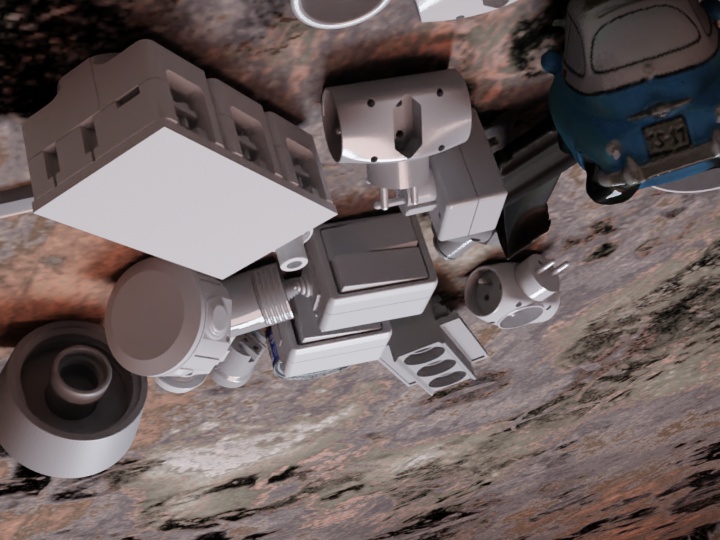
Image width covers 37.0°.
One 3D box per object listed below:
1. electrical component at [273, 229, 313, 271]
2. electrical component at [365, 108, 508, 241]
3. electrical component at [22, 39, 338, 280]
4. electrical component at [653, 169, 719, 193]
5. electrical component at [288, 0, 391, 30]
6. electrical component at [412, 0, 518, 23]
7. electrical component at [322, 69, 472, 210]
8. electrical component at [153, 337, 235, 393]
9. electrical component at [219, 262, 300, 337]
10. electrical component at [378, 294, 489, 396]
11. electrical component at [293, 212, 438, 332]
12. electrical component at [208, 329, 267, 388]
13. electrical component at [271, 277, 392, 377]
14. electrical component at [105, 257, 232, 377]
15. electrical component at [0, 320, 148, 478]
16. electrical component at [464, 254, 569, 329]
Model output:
[{"bbox_3d":[-0.048,-0.030,0.671,0.048,0.062,0.048,-14,156,-6],"label":"electrical component"},{"bbox_3d":[0.043,-0.056,0.672,0.077,0.065,0.047,-13,155,-10],"label":"electrical component"},{"bbox_3d":[-0.095,-0.057,0.585,0.089,0.061,0.150,-28,154,23],"label":"electrical component"},{"bbox_3d":[0.221,-0.096,0.705,0.099,0.064,0.099,-14,156,-7],"label":"electrical component"},{"bbox_3d":[-0.012,-0.141,0.478,0.055,0.047,0.055,-14,156,-7],"label":"electrical component"},{"bbox_3d":[0.054,-0.157,0.491,0.077,0.043,0.079,-20,156,5],"label":"electrical component"},{"bbox_3d":[0.021,-0.072,0.623,0.077,0.043,0.079,-11,118,-13],"label":"electrical component"},{"bbox_3d":[-0.135,0.064,0.835,0.066,0.048,0.055,0,143,-33],"label":"electrical component"},{"bbox_3d":[-0.083,0.023,0.785,0.081,0.043,0.043,-17,156,0],"label":"electrical component"},{"bbox_3d":[0.058,0.059,0.929,0.079,0.063,0.121,-22,155,10],"label":"electrical component"},{"bbox_3d":[0.000,0.000,0.767,0.096,0.061,0.061,-10,155,-16],"label":"electrical component"},{"bbox_3d":[-0.100,0.068,0.874,0.040,0.040,0.046,-1,146,-32],"label":"electrical component"},{"bbox_3d":[-0.018,0.037,0.833,0.096,0.061,0.061,-10,155,-16],"label":"electrical component"},{"bbox_3d":[-0.130,0.034,0.735,0.080,0.080,0.051,-27,160,21],"label":"electrical component"},{"bbox_3d":[-0.204,0.086,0.768,0.108,0.108,0.060,-2,145,-31],"label":"electrical component"},{"bbox_3d":[0.142,0.013,0.908,0.077,0.044,0.079,7,146,-42],"label":"electrical component"}]
